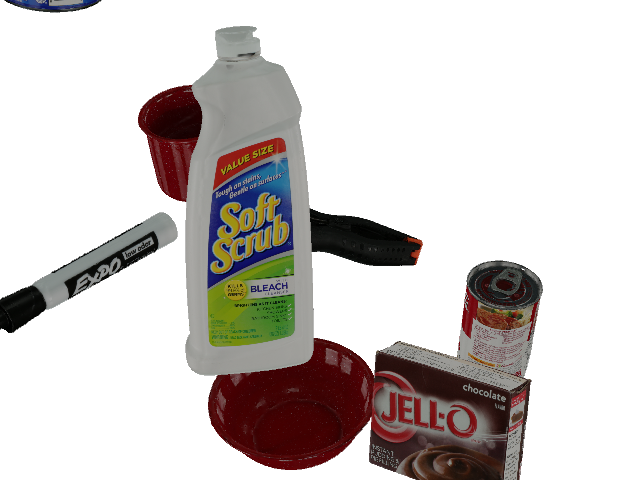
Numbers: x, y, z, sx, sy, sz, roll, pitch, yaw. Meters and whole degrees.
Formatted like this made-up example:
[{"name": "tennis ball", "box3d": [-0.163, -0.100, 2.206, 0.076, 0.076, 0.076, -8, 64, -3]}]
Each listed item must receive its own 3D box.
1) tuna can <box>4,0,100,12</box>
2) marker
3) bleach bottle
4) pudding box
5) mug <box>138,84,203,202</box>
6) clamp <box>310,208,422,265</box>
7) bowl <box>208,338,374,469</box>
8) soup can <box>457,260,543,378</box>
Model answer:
[{"name": "tuna can", "box3d": [-0.201, -0.203, 0.795, 0.086, 0.034, 0.086, 6, 37, -4]}, {"name": "marker", "box3d": [-0.130, 0.017, 0.593, 0.120, 0.020, 0.020, -32, 21, -37]}, {"name": "bleach bottle", "box3d": [-0.060, -0.029, 0.784, 0.102, 0.251, 0.068, -5, 20, -5]}, {"name": "pudding box", "box3d": [0.091, 0.131, 0.771, 0.114, 0.090, 0.039, 12, 19, 31]}, {"name": "mug", "box3d": [-0.117, -0.099, 1.039, 0.093, 0.081, 0.117, 17, 47, 23]}, {"name": "clamp", "box3d": [0.012, -0.004, 1.187, 0.210, 0.036, 0.164, 15, 20, -5]}, {"name": "bowl", "box3d": [-0.024, 0.166, 1.024, 0.162, 0.055, 0.162, -4, 37, 3]}, {"name": "soup can", "box3d": [0.164, 0.079, 0.985, 0.068, 0.102, 0.068, 1, 37, -1]}]
